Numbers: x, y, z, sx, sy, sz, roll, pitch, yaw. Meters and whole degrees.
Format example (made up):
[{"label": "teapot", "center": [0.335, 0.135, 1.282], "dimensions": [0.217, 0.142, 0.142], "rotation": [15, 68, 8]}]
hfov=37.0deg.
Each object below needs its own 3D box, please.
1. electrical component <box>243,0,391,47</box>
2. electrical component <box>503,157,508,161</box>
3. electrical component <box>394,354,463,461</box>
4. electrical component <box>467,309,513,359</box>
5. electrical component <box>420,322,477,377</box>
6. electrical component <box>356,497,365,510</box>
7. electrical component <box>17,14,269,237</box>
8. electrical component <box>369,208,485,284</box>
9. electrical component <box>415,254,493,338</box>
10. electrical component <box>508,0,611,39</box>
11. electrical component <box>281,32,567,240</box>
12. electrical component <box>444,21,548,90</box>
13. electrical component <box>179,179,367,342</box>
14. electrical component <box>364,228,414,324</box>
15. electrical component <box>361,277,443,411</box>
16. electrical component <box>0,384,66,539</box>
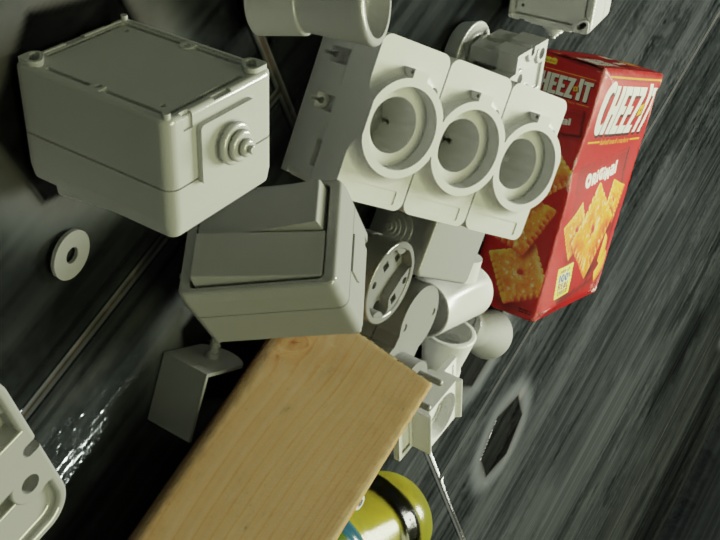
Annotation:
[{"label": "electrical component", "center": [-0.022, -0.129, 0.514], "dimensions": [0.044, 0.065, 0.044], "rotation": [5, 90, -71]}, {"label": "electrical component", "center": [0.104, -0.081, 0.811], "dimensions": [0.062, 0.043, 0.043], "rotation": [20, 93, -65]}, {"label": "electrical component", "center": [0.039, 0.098, 0.812], "dimensions": [0.081, 0.064, 0.042], "rotation": [-44, 145, -38]}, {"label": "electrical component", "center": [0.097, 0.050, 0.909], "dimensions": [0.065, 0.044, 0.044], "rotation": [23, 91, -59]}, {"label": "electrical component", "center": [0.066, 0.075, 0.870], "dimensions": [0.044, 0.044, 0.065], "rotation": [-33, 143, -48]}, {"label": "electrical component", "center": [-0.025, 0.145, 0.734], "dimensions": [0.035, 0.061, 0.035], "rotation": [-42, 145, -40]}, {"label": "electrical component", "center": [-0.080, -0.054, 0.432], "dimensions": [0.062, 0.096, 0.061], "rotation": [-39, 143, -44]}, {"label": "electrical component", "center": [0.052, -0.042, 0.741], "dimensions": [0.100, 0.048, 0.099], "rotation": [9, 103, -63]}, {"label": "electrical component", "center": [0.071, 0.006, 0.820], "dimensions": [0.077, 0.043, 0.079], "rotation": [-19, 127, -56]}, {"label": "electrical component", "center": [0.147, -0.213, 0.762], "dimensions": [0.061, 0.062, 0.096], "rotation": [-45, 147, -49]}, {"label": "electrical component", "center": [0.043, -0.077, 0.622], "dimensions": [0.150, 0.062, 0.089], "rotation": [11, 102, -40]}, {"label": "electrical component", "center": [0.090, -0.140, 0.724], "dimensions": [0.066, 0.055, 0.048], "rotation": [-37, 141, -46]}, {"label": "electrical component", "center": [-0.049, -0.005, 0.541], "dimensions": [0.061, 0.096, 0.061], "rotation": [64, 25, -57]}, {"label": "electrical component", "center": [0.000, 0.000, 0.679], "dimensions": [0.055, 0.047, 0.055], "rotation": [-42, 145, -40]}, {"label": "electrical component", "center": [0.022, 0.073, 0.750], "dimensions": [0.138, 0.074, 0.052], "rotation": [-65, 154, -4]}, {"label": "electrical component", "center": [-0.165, 0.073, 0.420], "dimensions": [0.053, 0.059, 0.095], "rotation": [-50, 149, -30]}]
